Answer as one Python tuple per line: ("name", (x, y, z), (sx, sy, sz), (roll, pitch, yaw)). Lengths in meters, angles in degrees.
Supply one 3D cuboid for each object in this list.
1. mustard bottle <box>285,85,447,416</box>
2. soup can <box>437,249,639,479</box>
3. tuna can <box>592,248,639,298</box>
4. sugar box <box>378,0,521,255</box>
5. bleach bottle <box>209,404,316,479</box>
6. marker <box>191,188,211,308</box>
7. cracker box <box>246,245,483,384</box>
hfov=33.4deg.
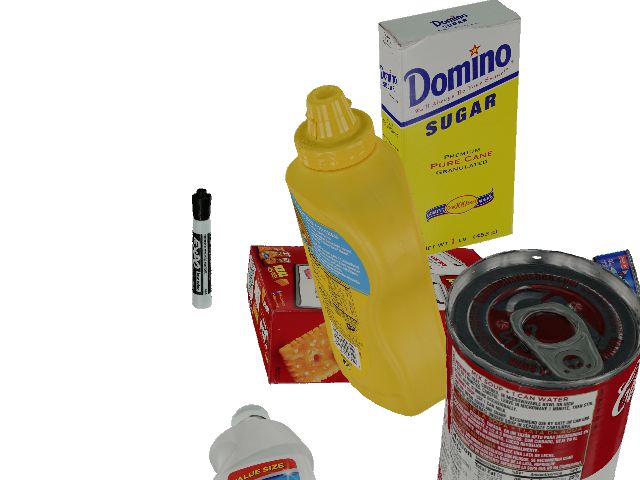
("mustard bottle", (0.022, 0.002, 0.581), (0.058, 0.191, 0.096), (-27, 38, -14))
("soup can", (0.077, 0.064, 0.392), (0.068, 0.102, 0.068), (-1, 38, 1))
("tuna can", (0.275, 0.053, 0.981), (0.034, 0.086, 0.086), (-12, -2, 11))
("sugar box", (0.093, -0.077, 0.770), (0.093, 0.176, 0.048), (-14, 36, -14))
("bleach bottle", (-0.045, 0.204, 0.732), (0.102, 0.068, 0.251), (-7, 31, -6))
("marker", (-0.115, 0.008, 1.029), (0.020, 0.121, 0.020), (2, 23, -1))
("cracker box", (0.051, 0.061, 0.912), (0.213, 0.072, 0.164), (1, 18, -11))
